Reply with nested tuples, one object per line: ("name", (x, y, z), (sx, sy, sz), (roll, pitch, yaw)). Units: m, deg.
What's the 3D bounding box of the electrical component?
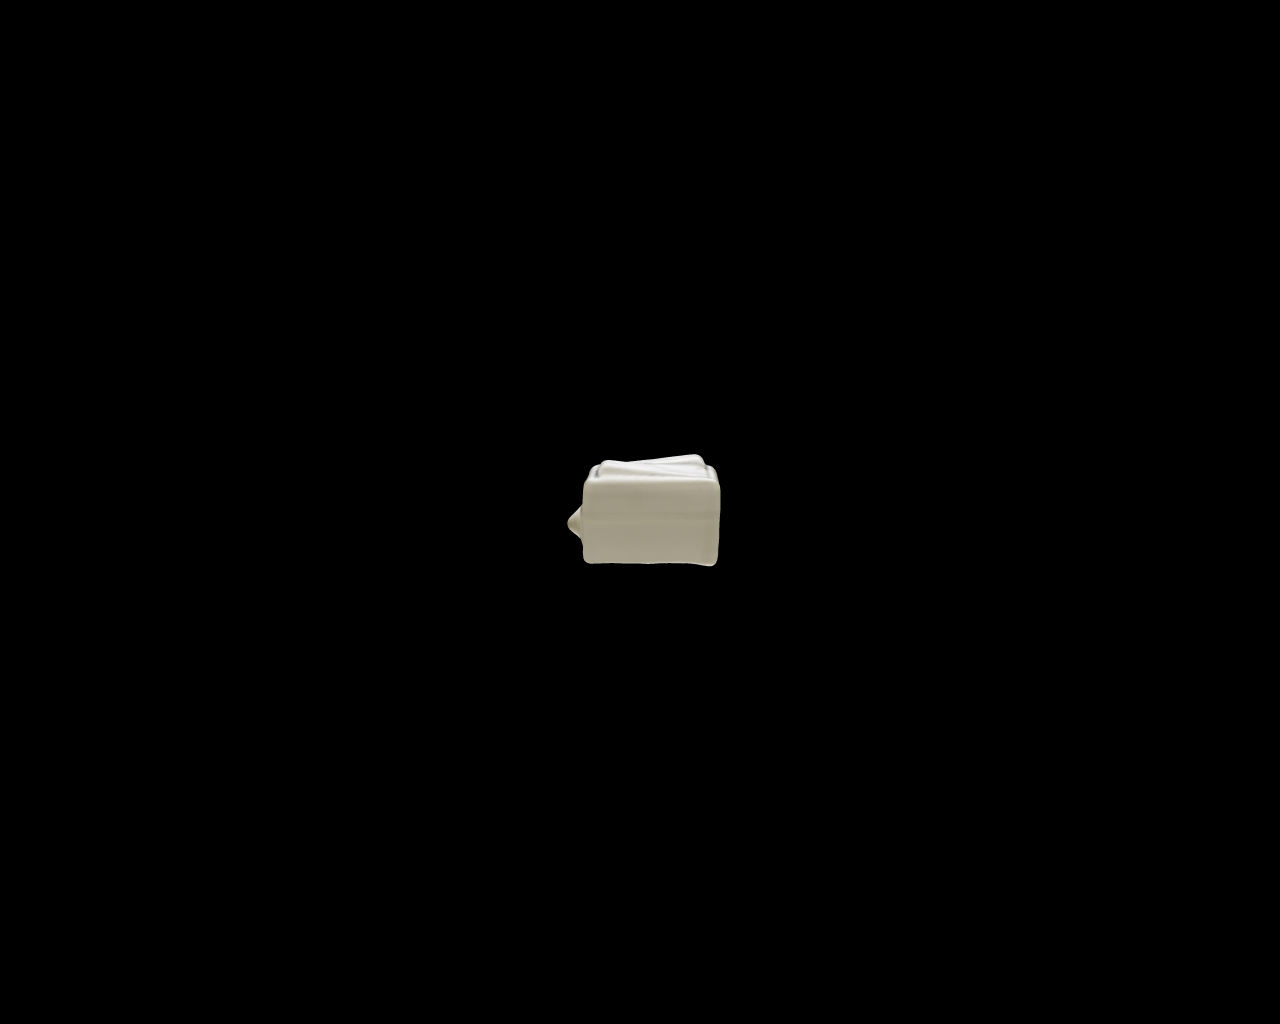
("electrical component", (0.001, -0.003, 0.650), (0.096, 0.061, 0.062), (0, 12, 2))
